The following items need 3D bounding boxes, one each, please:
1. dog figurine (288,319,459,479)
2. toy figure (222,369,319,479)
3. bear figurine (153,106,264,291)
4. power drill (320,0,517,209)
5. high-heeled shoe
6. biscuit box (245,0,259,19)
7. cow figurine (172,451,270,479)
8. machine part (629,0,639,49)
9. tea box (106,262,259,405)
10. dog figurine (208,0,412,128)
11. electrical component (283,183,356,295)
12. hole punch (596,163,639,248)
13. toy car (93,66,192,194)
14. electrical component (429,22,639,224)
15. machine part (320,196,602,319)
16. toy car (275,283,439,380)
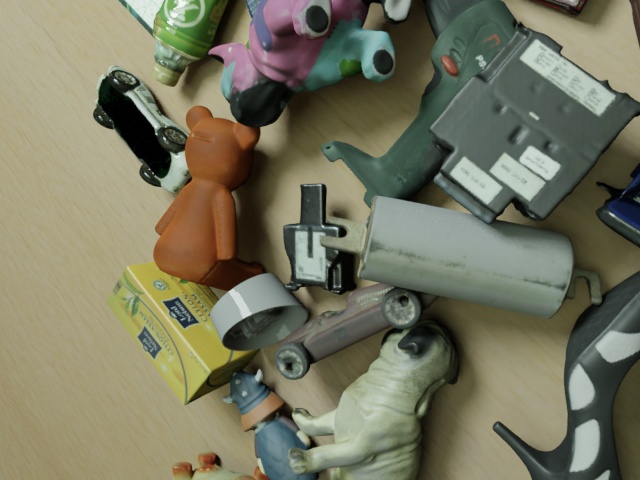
[{"bbox_3d":[0.085,0.190,0.542,0.190,0.121,0.172,-37,110,9],"label":"dog figurine"},{"bbox_3d":[-0.060,0.224,0.638,0.154,0.064,0.057,56,153,18],"label":"toy figure"},{"bbox_3d":[-0.119,-0.046,0.629,0.120,0.132,0.195,13,83,26],"label":"bear figurine"},{"bbox_3d":[0.101,-0.132,0.511,0.207,0.086,0.232,-41,78,18],"label":"power drill"},{"bbox_3d":[0.260,0.141,0.448,0.145,0.086,0.248,39,111,10],"label":"high-heeled shoe"},{"bbox_3d":[0.013,-0.294,0.547,0.203,0.059,0.063,-25,81,29],"label":"biscuit box"},{"bbox_3d":[-0.091,0.342,0.651,0.195,0.085,0.127,2,90,26],"label":"cow figurine"},{"bbox_3d":[0.333,-0.176,0.369,0.202,0.087,0.201,-14,88,31],"label":"machine part"},{"bbox_3d":[-0.170,0.105,0.665,0.170,0.098,0.068,46,114,15],"label":"tea box"},{"bbox_3d":[-0.024,-0.207,0.518,0.219,0.108,0.191,7,82,56],"label":"dog figurine"},{"bbox_3d":[-0.001,-0.002,0.589,0.075,0.047,0.119,-1,94,29],"label":"electrical component"},{"bbox_3d":[0.281,-0.029,0.392,0.142,0.116,0.092,36,117,23],"label":"hole punch"},{"bbox_3d":[-0.228,-0.144,0.698,0.202,0.056,0.073,48,121,18],"label":"toy car"},{"bbox_3d":[0.153,-0.079,0.418,0.115,0.058,0.134,43,103,12],"label":"electrical component"},{"bbox_3d":[0.122,0.013,0.468,0.243,0.079,0.079,11,101,4],"label":"machine part"},{"bbox_3d":[0.037,0.082,0.552,0.202,0.089,0.053,-32,83,28],"label":"toy car"}]
